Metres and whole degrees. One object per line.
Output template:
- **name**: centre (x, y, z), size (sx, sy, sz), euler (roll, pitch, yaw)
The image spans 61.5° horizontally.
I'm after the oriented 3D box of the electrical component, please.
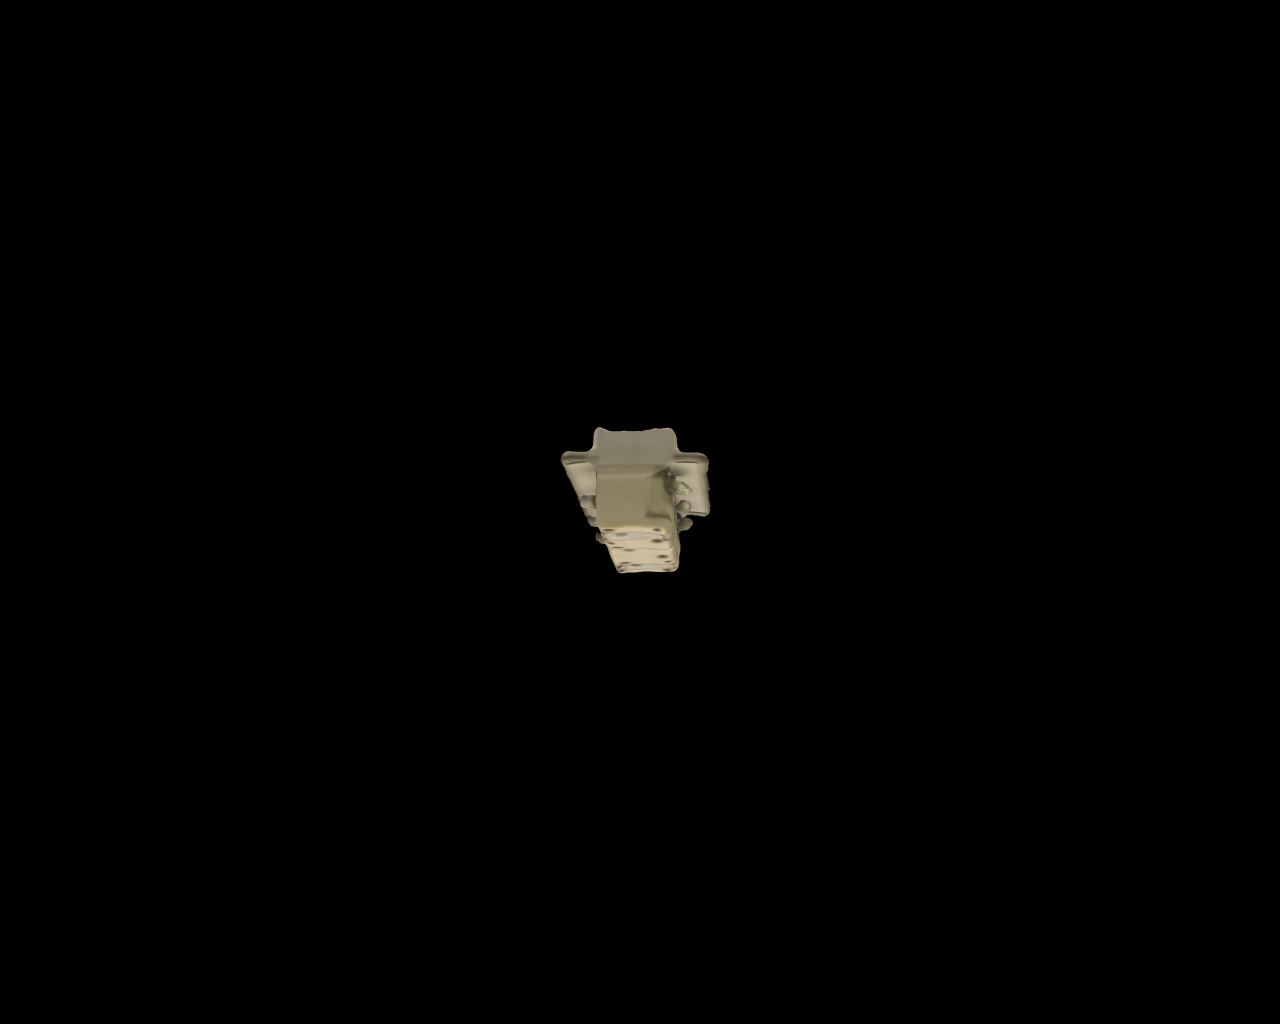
- **electrical component**: centre (0.001, -0.003, 0.650), size (0.079, 0.063, 0.121), euler (-1, -15, 4)
